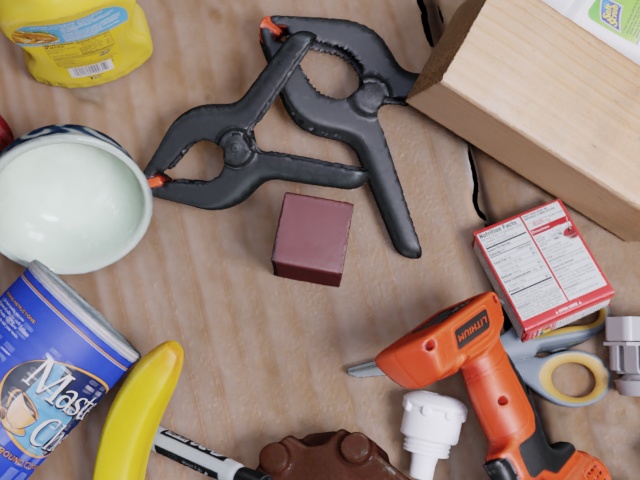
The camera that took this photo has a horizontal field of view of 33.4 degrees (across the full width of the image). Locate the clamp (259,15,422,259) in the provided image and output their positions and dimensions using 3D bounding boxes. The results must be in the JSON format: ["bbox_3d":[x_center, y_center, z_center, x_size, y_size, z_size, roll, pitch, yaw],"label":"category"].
[{"bbox_3d":[0.047,-0.111,0.819,0.210,0.036,0.164,42,80,1],"label":"clamp"}]

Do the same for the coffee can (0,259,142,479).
[{"bbox_3d":[-0.210,0.099,0.744,0.103,0.103,0.140,42,82,5],"label":"coffee can"}]

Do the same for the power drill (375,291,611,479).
[{"bbox_3d":[0.112,0.142,0.718,0.184,0.057,0.187,-29,92,-50],"label":"power drill"}]

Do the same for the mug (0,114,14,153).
[{"bbox_3d":[-0.282,-0.078,0.780,0.117,0.081,0.093,25,81,2],"label":"mug"}]

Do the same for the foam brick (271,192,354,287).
[{"bbox_3d":[-0.005,0.001,0.779,0.051,0.078,0.053,11,81,1],"label":"foam brick"}]

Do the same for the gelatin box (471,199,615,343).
[{"bbox_3d":[0.164,0.022,0.796,0.073,0.030,0.089,-23,65,-5],"label":"gelatin box"}]

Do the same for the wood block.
[{"bbox_3d":[0.179,-0.090,0.772,0.206,0.091,0.090,31,81,-8],"label":"wood block"}]

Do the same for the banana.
[{"bbox_3d":[-0.130,0.164,0.753,0.070,0.037,0.198,7,94,28],"label":"banana"}]

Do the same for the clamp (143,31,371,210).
[{"bbox_3d":[-0.050,-0.063,0.791,0.172,0.039,0.120,-30,86,15],"label":"clamp"}]

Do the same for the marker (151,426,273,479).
[{"bbox_3d":[-0.079,0.156,0.747,0.121,0.020,0.020,15,79,38],"label":"marker"}]

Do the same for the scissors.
[{"bbox_3d":[0.130,0.101,0.798,0.201,0.016,0.096,-23,82,-5],"label":"scissors"}]

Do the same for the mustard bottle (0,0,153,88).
[{"bbox_3d":[-0.175,-0.162,0.741,0.096,0.191,0.058,-13,82,-4],"label":"mustard bottle"}]

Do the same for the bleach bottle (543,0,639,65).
[{"bbox_3d":[0.244,-0.172,0.797,0.250,0.068,0.102,24,83,-9],"label":"bleach bottle"}]
